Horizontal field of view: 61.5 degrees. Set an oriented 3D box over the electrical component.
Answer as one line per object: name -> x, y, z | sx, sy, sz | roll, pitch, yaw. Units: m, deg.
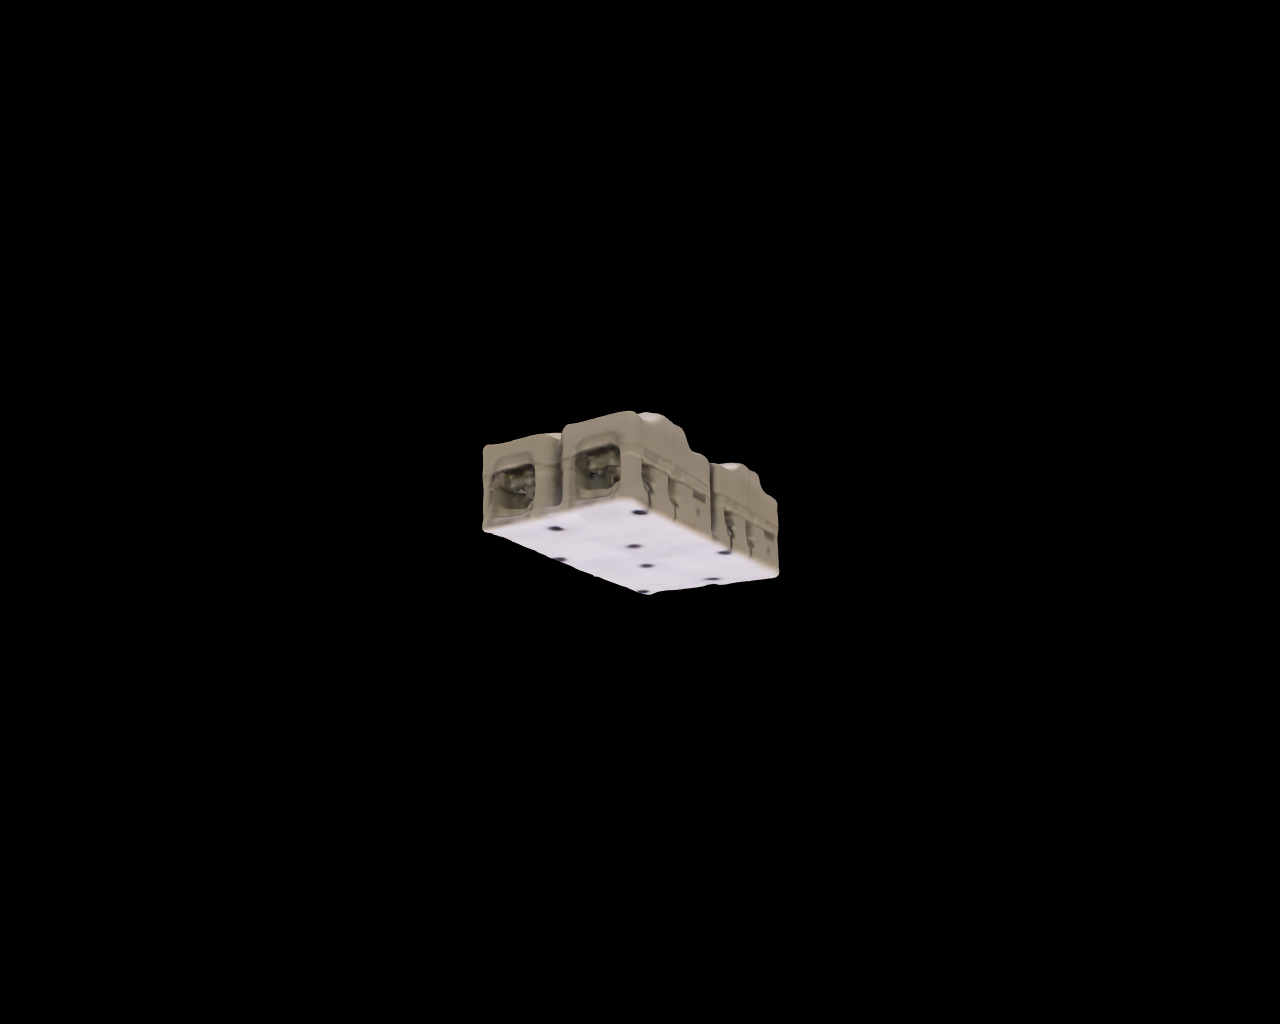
electrical component -> 0.001, -0.003, 0.650 | 0.105, 0.060, 0.186 | -11, -21, 30
